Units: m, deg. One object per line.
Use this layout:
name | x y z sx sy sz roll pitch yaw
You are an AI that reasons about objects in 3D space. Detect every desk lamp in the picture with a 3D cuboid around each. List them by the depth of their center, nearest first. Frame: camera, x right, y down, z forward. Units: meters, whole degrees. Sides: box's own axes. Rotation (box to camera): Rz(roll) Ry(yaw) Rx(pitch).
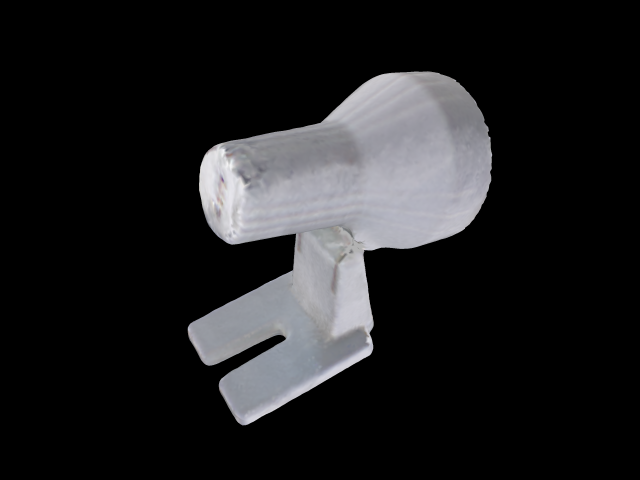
desk lamp | 0.004 0.001 0.400 0.204 0.214 0.117 -27 53 -22
